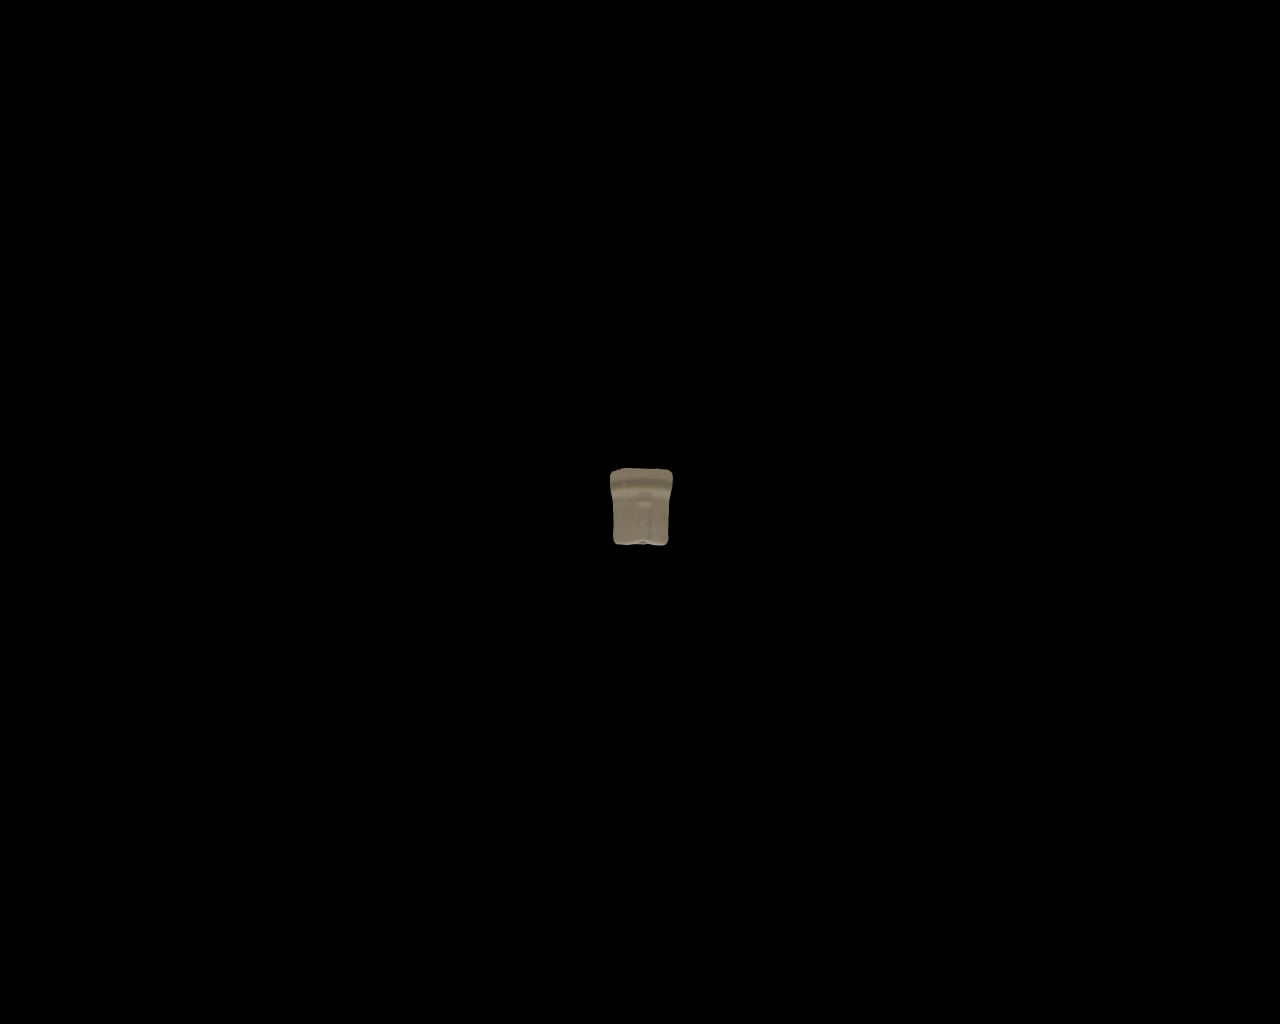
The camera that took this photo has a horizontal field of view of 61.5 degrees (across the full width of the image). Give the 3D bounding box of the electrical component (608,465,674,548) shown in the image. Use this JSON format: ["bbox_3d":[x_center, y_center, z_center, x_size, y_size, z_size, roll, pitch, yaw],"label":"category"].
[{"bbox_3d":[0.001,-0.003,0.650,0.040,0.046,0.040,0,-7,0],"label":"electrical component"}]
